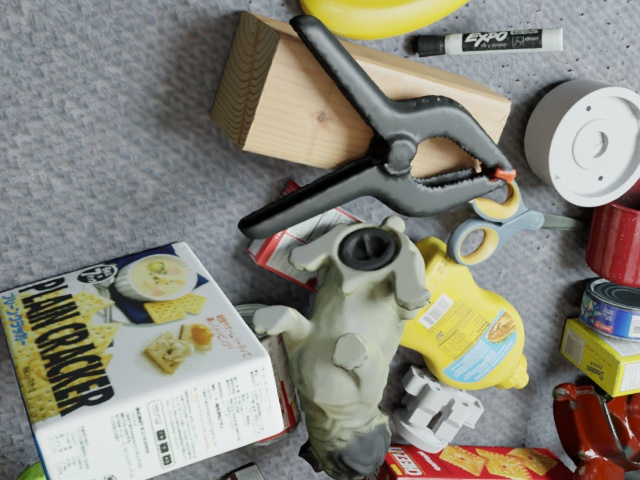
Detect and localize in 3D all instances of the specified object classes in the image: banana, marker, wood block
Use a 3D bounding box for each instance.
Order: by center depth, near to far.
[{"bbox_3d":[0.032,-0.102,0.838,0.205,0.090,0.091,11,108,-27],"label":"wood block"},{"bbox_3d":[0.067,-0.198,0.842,0.197,0.037,0.069,-15,117,-17],"label":"banana"},{"bbox_3d":[0.134,-0.160,0.865,0.121,0.020,0.020,0,117,14],"label":"marker"}]

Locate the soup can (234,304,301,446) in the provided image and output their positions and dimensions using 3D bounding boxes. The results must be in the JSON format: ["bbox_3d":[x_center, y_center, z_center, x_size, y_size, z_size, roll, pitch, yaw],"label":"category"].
[{"bbox_3d":[-0.057,0.114,0.906,0.068,0.069,0.102,-17,117,-16],"label":"soup can"}]

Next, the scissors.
[{"bbox_3d":[0.176,-0.004,0.952,0.201,0.016,0.096,27,94,-48],"label":"scissors"}]

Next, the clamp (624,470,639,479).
[{"bbox_3d":[0.355,0.286,1.174,0.171,0.039,0.120,4,111,-25],"label":"clamp"}]

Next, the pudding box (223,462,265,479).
[{"bbox_3d":[-0.048,0.273,0.966,0.039,0.090,0.113,-23,118,-13],"label":"pudding box"}]

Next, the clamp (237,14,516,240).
[{"bbox_3d":[0.045,-0.058,0.788,0.209,0.036,0.165,15,107,-24],"label":"clamp"}]

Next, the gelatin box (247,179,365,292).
[{"bbox_3d":[-0.006,0.001,0.901,0.089,0.030,0.073,28,98,-31],"label":"gelatin box"}]

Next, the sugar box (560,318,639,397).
[{"bbox_3d":[0.339,0.105,1.057,0.176,0.093,0.048,-3,115,-21],"label":"sugar box"}]

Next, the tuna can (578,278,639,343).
[{"bbox_3d":[0.295,0.066,1.025,0.086,0.086,0.034,-3,111,-22],"label":"tuna can"}]

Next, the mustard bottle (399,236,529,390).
[{"bbox_3d":[0.132,0.084,0.979,0.096,0.058,0.191,-48,121,4],"label":"mustard bottle"}]

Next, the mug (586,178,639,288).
[{"bbox_3d":[0.300,-0.013,1.001,0.117,0.093,0.081,-36,137,-50],"label":"mug"}]

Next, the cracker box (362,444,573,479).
[{"bbox_3d":[0.134,0.290,1.063,0.213,0.072,0.164,7,108,-25],"label":"cracker box"}]
